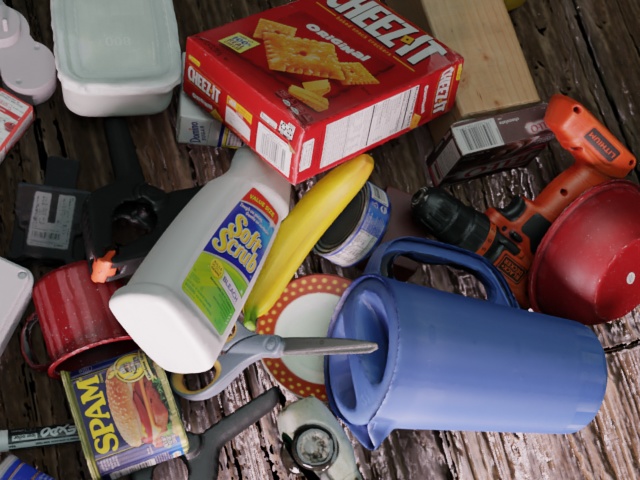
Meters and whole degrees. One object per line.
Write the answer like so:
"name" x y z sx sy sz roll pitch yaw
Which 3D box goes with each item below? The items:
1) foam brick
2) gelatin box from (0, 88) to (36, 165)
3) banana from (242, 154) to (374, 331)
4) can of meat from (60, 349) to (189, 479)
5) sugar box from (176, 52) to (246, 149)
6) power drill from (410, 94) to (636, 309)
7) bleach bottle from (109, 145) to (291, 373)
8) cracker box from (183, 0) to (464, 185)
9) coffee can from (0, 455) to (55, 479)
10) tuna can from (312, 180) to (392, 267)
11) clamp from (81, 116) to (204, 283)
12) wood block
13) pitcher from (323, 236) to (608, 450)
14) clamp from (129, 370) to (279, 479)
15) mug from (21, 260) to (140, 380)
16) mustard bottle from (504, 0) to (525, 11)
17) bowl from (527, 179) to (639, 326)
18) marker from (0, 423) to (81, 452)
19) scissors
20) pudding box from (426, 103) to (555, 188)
"foam brick" 0.074 -0.004 1.051 0.053 0.051 0.078 20 69 -6
"gelatin box" -0.325 -0.106 1.009 0.073 0.030 0.089 29 68 0
"banana" -0.017 0.001 0.999 0.037 0.070 0.197 38 81 -30
"can of meat" -0.166 0.149 0.914 0.084 0.057 0.102 -18 67 -12
"sugar box" -0.053 -0.132 1.060 0.176 0.048 0.093 4 51 -9
"power drill" 0.199 -0.046 1.030 0.184 0.057 0.188 36 97 -27
"bleach bottle" -0.087 -0.007 0.945 0.102 0.068 0.250 57 42 -33
"cracker box" 0.004 -0.157 1.008 0.213 0.072 0.164 -28 55 -34
"coffee can" -0.218 0.254 0.870 0.140 0.103 0.102 29 68 -2
"tuna can" 0.029 -0.017 1.025 0.033 0.086 0.086 29 65 -29
"clamp" -0.166 -0.039 0.981 0.164 0.036 0.209 31 40 3
"wood block" 0.142 -0.211 1.115 0.090 0.091 0.206 -13 74 -16
"pitcher" 0.136 0.102 0.966 0.242 0.149 0.145 10 31 -25
"clamp" -0.109 0.181 0.953 0.120 0.039 0.171 14 68 3
"mug" -0.216 0.074 0.948 0.117 0.093 0.081 -27 71 16
"mustard bottle" 0.210 -0.325 1.114 0.058 0.192 0.096 -21 77 -18
"bowl" 0.278 0.025 1.028 0.162 0.162 0.055 -29 42 -20
"marker" -0.228 0.172 0.941 0.121 0.020 0.020 -4 73 -14
"scissors" -0.052 0.108 0.918 0.202 0.016 0.096 14 74 32
"pudding box" 0.174 -0.095 1.083 0.113 0.090 0.039 -13 73 -15
